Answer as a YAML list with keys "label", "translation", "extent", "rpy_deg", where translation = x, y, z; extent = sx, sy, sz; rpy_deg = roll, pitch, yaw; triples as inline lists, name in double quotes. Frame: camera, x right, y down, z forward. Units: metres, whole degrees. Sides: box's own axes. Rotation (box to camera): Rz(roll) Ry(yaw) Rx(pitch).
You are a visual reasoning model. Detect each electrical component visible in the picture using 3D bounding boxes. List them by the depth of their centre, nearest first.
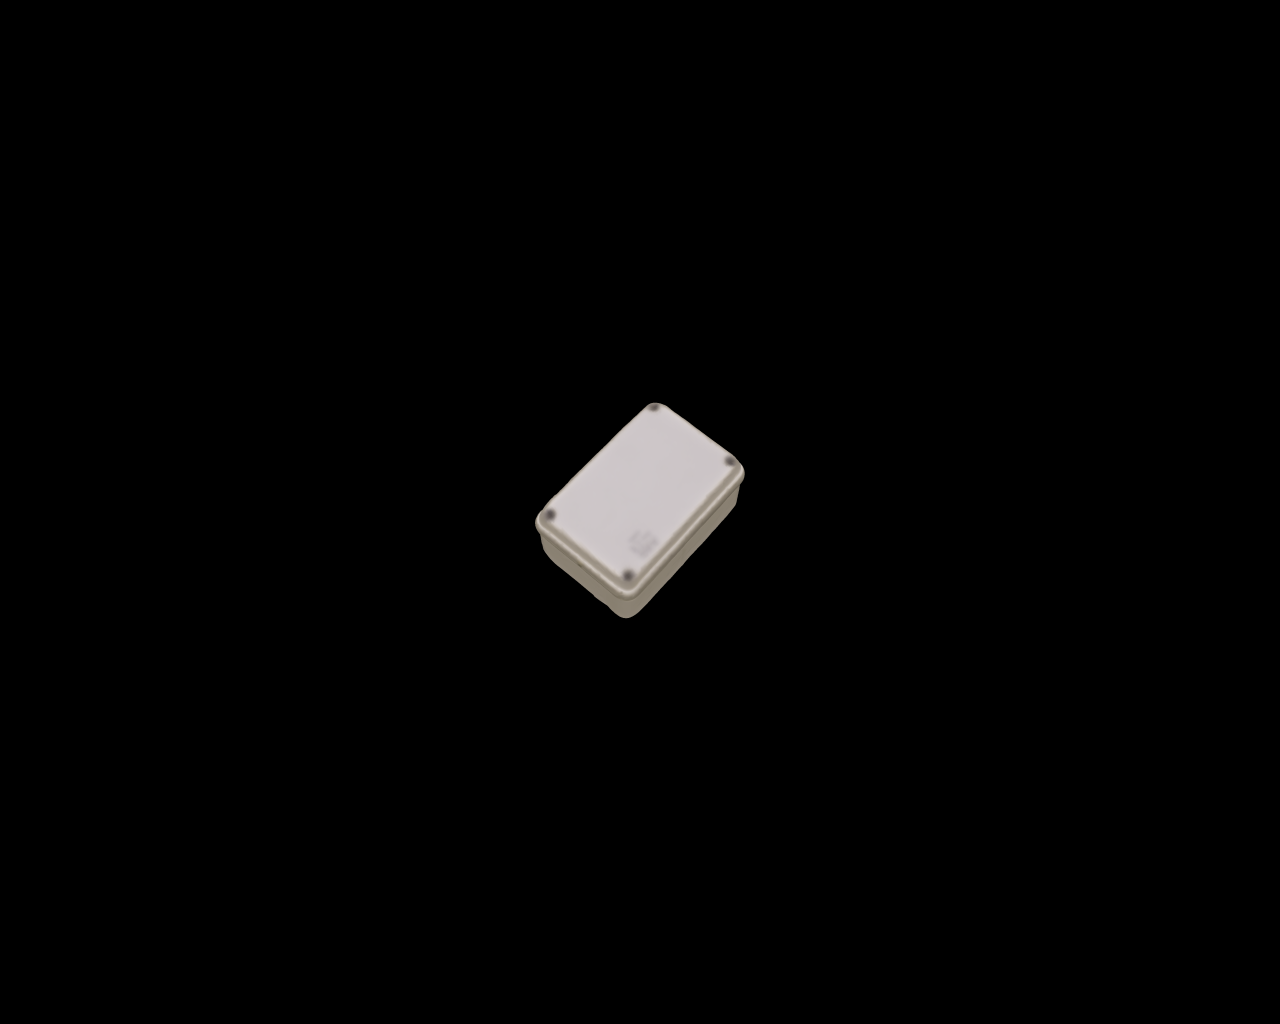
- label: "electrical component"
  translation: [0.001, -0.003, 0.650]
  extent: [0.078, 0.113, 0.057]
  rpy_deg: [38, -19, 16]
